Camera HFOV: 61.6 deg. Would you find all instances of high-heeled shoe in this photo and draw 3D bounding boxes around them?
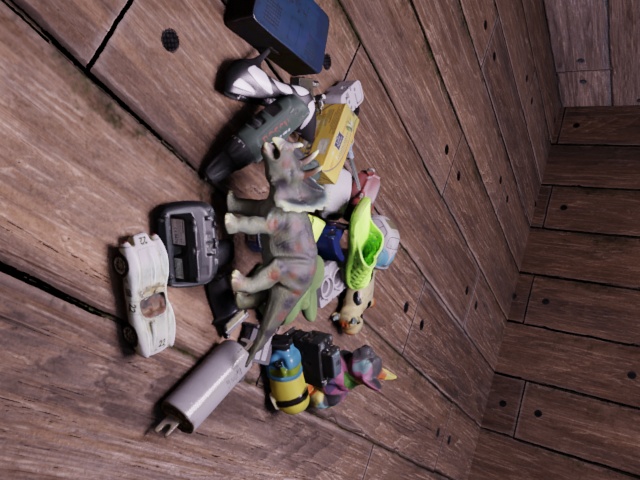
[{"bbox_3d":[-0.090,-0.250,1.040,0.145,0.086,0.248,-59,134,-28],"label":"high-heeled shoe"}]

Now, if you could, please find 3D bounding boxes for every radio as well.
[{"bbox_3d":[-0.073,-0.423,1.037,0.229,0.073,0.131,19,80,-57],"label":"radio"}]

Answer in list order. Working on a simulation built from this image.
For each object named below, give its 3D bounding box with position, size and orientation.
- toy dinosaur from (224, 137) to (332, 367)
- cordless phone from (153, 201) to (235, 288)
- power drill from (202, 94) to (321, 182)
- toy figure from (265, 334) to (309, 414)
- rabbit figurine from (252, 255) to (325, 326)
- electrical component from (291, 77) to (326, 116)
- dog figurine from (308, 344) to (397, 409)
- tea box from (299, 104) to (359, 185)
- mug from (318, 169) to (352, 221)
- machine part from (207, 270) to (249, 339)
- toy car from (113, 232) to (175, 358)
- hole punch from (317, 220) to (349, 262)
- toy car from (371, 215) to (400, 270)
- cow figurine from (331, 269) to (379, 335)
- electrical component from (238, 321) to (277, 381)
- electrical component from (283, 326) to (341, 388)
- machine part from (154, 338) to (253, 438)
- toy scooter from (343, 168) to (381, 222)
[{"bbox_3d":[-0.067,0.020,0.957,0.131,0.192,0.404,-105,-170,-77],"label":"toy dinosaur"},{"bbox_3d":[-0.201,-0.001,0.945,0.184,0.089,0.146,-26,117,-64],"label":"cordless phone"},{"bbox_3d":[-0.096,-0.153,1.033,0.232,0.086,0.207,-47,139,-5],"label":"power drill"},{"bbox_3d":[-0.072,0.296,1.168,0.082,0.089,0.180,-23,118,-45],"label":"toy figure"},{"bbox_3d":[-0.044,0.105,1.139,0.170,0.121,0.158,-39,136,-39],"label":"rabbit figurine"},{"bbox_3d":[-0.028,-0.308,1.148,0.102,0.045,0.078,-8,104,-55],"label":"electrical component"},{"bbox_3d":[0.068,0.330,1.269,0.108,0.219,0.191,-12,106,-51],"label":"dog figurine"},{"bbox_3d":[0.009,-0.211,1.178,0.068,0.098,0.169,42,64,-50],"label":"tea box"},{"bbox_3d":[0.020,-0.104,1.217,0.109,0.081,0.107,15,62,-25],"label":"mug"},{"bbox_3d":[-0.178,0.116,1.024,0.084,0.039,0.138,-42,132,-33],"label":"machine part"},{"bbox_3d":[-0.275,0.087,0.854,0.073,0.056,0.201,-22,115,-52],"label":"toy car"},{"bbox_3d":[-0.002,-0.004,1.181,0.115,0.142,0.092,11,91,-67],"label":"hole punch"},{"bbox_3d":[0.152,-0.008,1.385,0.109,0.103,0.162,15,49,-54],"label":"toy car"},{"bbox_3d":[0.094,0.150,1.389,0.127,0.086,0.194,5,95,-62],"label":"cow figurine"},{"bbox_3d":[-0.139,0.231,1.095,0.074,0.048,0.119,37,65,-52],"label":"electrical component"},{"bbox_3d":[-0.015,0.263,1.207,0.058,0.134,0.114,-31,119,-50],"label":"electrical component"},{"bbox_3d":[-0.202,0.262,0.979,0.243,0.079,0.079,-44,131,-42],"label":"machine part"},{"bbox_3d":[0.101,-0.108,1.294,0.184,0.075,0.135,-42,153,-83],"label":"toy scooter"}]
